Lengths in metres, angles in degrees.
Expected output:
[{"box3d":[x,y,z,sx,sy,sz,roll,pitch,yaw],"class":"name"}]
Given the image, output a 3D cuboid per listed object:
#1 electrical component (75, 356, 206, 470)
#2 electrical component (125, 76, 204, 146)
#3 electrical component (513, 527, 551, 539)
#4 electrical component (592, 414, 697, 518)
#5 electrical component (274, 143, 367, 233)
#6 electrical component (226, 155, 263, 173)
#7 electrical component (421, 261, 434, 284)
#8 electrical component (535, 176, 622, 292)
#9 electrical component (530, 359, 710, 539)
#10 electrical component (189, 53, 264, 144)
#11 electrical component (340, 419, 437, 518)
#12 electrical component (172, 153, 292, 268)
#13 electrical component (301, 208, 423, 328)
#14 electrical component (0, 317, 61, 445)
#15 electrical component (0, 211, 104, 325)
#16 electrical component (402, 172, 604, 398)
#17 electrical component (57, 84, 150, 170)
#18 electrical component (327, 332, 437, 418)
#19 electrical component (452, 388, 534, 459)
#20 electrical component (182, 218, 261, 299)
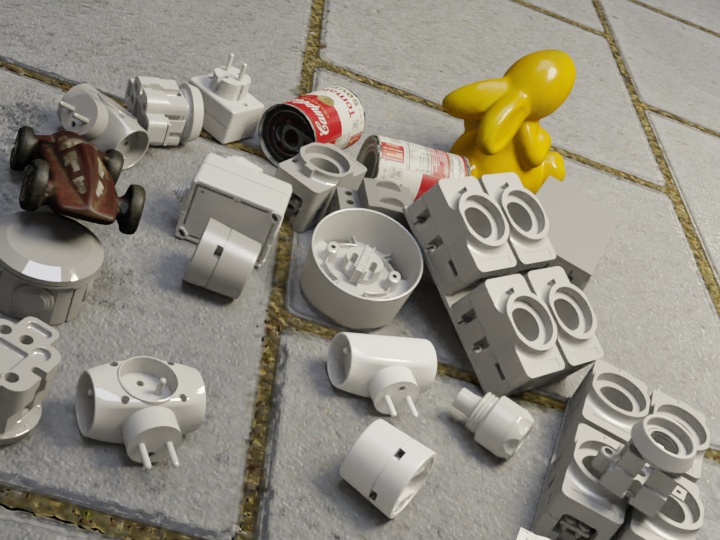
[{"box3d":[-0.141,0.100,0.712,0.077,0.044,0.079,2,40,-32],"class":"electrical component"},{"box3d":[-0.184,-0.149,1.016,0.057,0.058,0.078,-1,41,-30],"class":"electrical component"},{"box3d":[0.110,0.211,0.693,0.051,0.080,0.080,26,33,11],"class":"electrical component"},{"box3d":[0.207,0.136,0.766,0.066,0.055,0.048,33,34,12],"class":"electrical component"},{"box3d":[-0.040,-0.082,1.018,0.050,0.055,0.089,37,35,16],"class":"electrical component"},{"box3d":[-0.100,-0.074,0.979,0.062,0.043,0.043,30,33,6],"class":"electrical component"},{"box3d":[0.077,-0.020,1.010,0.045,0.055,0.045,17,34,-12],"class":"electrical component"},{"box3d":[0.198,-0.025,1.090,0.089,0.061,0.150,31,34,9],"class":"electrical component"},{"box3d":[0.211,0.157,0.850,0.105,0.060,0.186,28,33,4],"class":"electrical component"},{"box3d":[-0.132,-0.177,1.070,0.066,0.076,0.047,39,36,21],"class":"electrical component"},{"box3d":[0.019,0.138,0.756,0.047,0.055,0.055,34,34,19],"class":"electrical component"},{"box3d":[-0.114,-0.056,0.928,0.096,0.061,0.061,21,33,-6],"class":"electrical component"},{"box3d":[0.000,0.000,0.923,0.099,0.064,0.099,17,34,-12],"class":"electrical component"},{"box3d":[-0.227,0.073,0.680,0.058,0.057,0.078,30,33,6],"class":"electrical component"},{"box3d":[-0.232,-0.003,0.787,0.080,0.051,0.080,17,34,-12],"class":"electrical component"},{"box3d":[0.128,0.009,0.938,0.105,0.060,0.186,-9,69,-41],"class":"electrical component"},{"box3d":[-0.237,-0.132,0.952,0.077,0.044,0.079,39,5,20],"class":"electrical component"},{"box3d":[0.023,0.085,0.840,0.077,0.043,0.079,7,38,-27],"class":"electrical component"},{"box3d":[0.103,0.117,0.849,0.062,0.043,0.043,34,34,15],"class":"electrical component"},{"box3d":[-0.111,-0.008,0.872,0.047,0.055,0.055,24,33,-9],"class":"electrical component"}]
